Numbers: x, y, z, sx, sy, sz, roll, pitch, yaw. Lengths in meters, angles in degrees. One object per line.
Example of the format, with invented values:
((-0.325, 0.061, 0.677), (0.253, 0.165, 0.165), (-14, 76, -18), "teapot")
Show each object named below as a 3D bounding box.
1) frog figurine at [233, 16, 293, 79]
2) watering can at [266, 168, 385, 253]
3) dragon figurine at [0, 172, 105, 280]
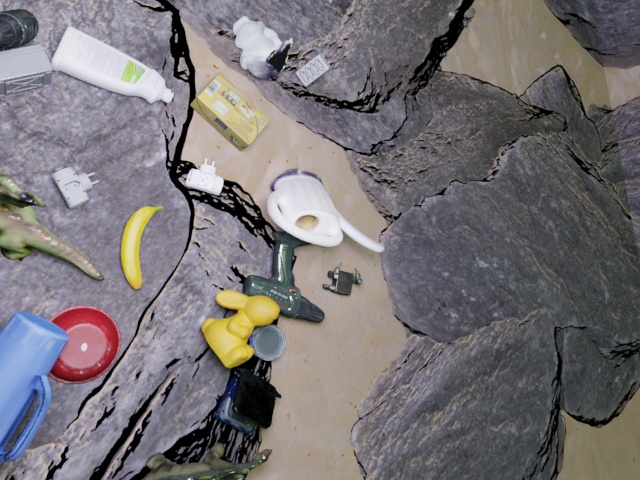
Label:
((-0.164, -0.497, 1.335), (0.160, 0.121, 0.139), (30, 75, 15), "frog figurine")
((0.004, -0.066, 1.309), (0.346, 0.102, 0.229), (14, 40, -37), "watering can")
((-0.564, -0.049, 0.947), (0.407, 0.240, 0.124), (33, 65, -20), "dragon figurine")
